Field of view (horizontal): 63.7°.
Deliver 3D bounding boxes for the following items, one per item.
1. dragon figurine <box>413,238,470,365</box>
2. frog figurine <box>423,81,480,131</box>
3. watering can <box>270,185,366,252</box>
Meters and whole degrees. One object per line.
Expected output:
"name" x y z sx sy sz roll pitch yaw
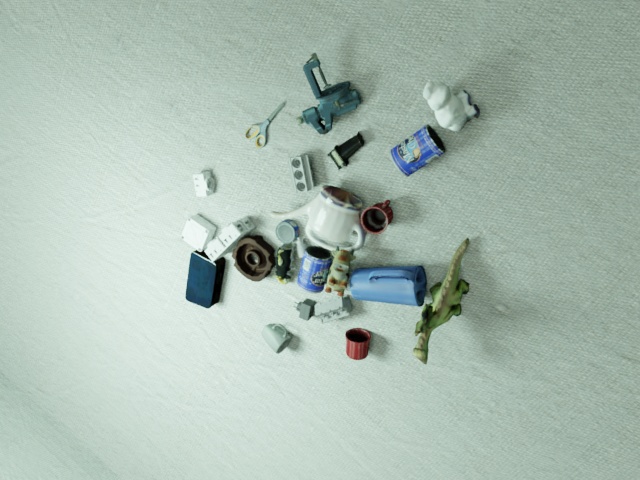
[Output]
"dragon figurine" 0.370 0.204 1.608 0.123 0.246 0.403 20 115 23
"frog figurine" 0.357 -0.383 1.479 0.121 0.159 0.140 138 132 -58
"watering can" 0.005 -0.089 1.759 0.349 0.105 0.220 26 116 9
